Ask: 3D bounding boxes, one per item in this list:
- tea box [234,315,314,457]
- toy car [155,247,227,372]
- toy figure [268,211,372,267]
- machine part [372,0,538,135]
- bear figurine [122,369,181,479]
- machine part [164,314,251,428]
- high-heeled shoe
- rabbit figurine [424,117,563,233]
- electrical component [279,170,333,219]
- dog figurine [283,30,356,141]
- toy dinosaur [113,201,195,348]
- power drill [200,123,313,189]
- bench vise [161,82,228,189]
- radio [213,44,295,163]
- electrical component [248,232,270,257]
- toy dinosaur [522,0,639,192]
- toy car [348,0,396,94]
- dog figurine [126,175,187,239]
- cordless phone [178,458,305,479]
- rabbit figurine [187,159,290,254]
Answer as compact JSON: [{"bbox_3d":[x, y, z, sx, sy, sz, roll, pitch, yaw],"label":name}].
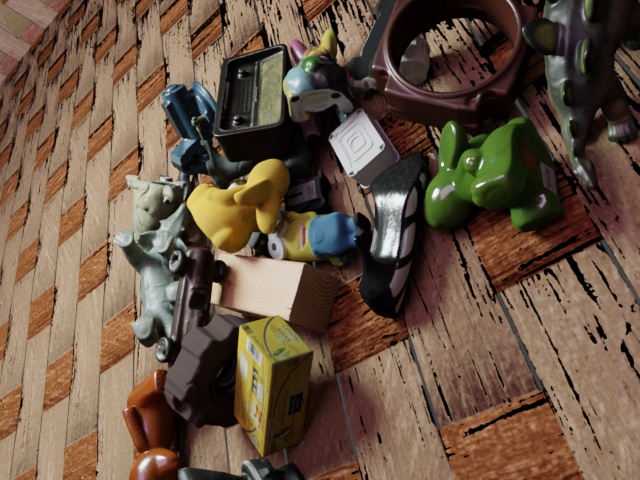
[{"bbox_3d":[-0.069,0.205,0.761,0.098,0.068,0.169,40,132,45],"label":"tea box"},{"bbox_3d":[-0.198,0.109,0.839,0.053,0.089,0.202,-13,65,43],"label":"toy car"},{"bbox_3d":[-0.002,0.001,0.852,0.180,0.089,0.082,-8,51,30],"label":"toy figure"},{"bbox_3d":[0.189,-0.264,0.759,0.202,0.087,0.201,18,81,22],"label":"machine part"},{"bbox_3d":[-0.263,0.332,0.891,0.132,0.120,0.196,-33,52,21],"label":"bear figurine"},{"bbox_3d":[-0.143,0.200,0.816,0.056,0.179,0.179,21,84,42],"label":"machine part"},{"bbox_3d":[0.122,-0.011,0.777,0.086,0.145,0.249,-1,40,43],"label":"high-heeled shoe"},{"bbox_3d":[0.195,-0.079,0.691,0.170,0.121,0.159,-28,56,47],"label":"rabbit figurine"},{"bbox_3d":[-0.038,-0.064,0.922,0.119,0.047,0.075,-14,58,19],"label":"electrical component"},{"bbox_3d":[-0.007,-0.293,0.936,0.109,0.191,0.219,-15,64,10],"label":"dog figurine"},{"bbox_3d":[-0.284,0.106,1.000,0.131,0.192,0.405,-14,62,0],"label":"toy dinosaur"},{"bbox_3d":[-0.114,-0.180,1.011,0.207,0.085,0.232,-17,53,-2],"label":"power drill"},{"bbox_3d":[-0.208,-0.239,1.114,0.240,0.223,0.129,-35,21,-19],"label":"bench vise"},{"bbox_3d":[-0.114,-0.246,0.963,0.131,0.073,0.230,-9,51,10],"label":"radio"},{"bbox_3d":[-0.106,-0.003,0.970,0.078,0.045,0.102,-55,45,8],"label":"electrical component"},{"bbox_3d":[0.317,-0.281,0.624,0.105,0.198,0.471,-3,69,38],"label":"toy dinosaur"},{"bbox_3d":[0.114,-0.348,0.940,0.074,0.056,0.201,24,89,52],"label":"toy car"},{"bbox_3d":[-0.351,-0.033,1.142,0.172,0.121,0.190,-151,65,-65],"label":"dog figurine"},{"bbox_3d":[-0.088,0.343,0.680,0.088,0.184,0.147,-50,45,4],"label":"cordless phone"},{"bbox_3d":[-0.120,-0.067,0.878,0.173,0.121,0.162,-41,19,-4],"label":"rabbit figurine"}]
